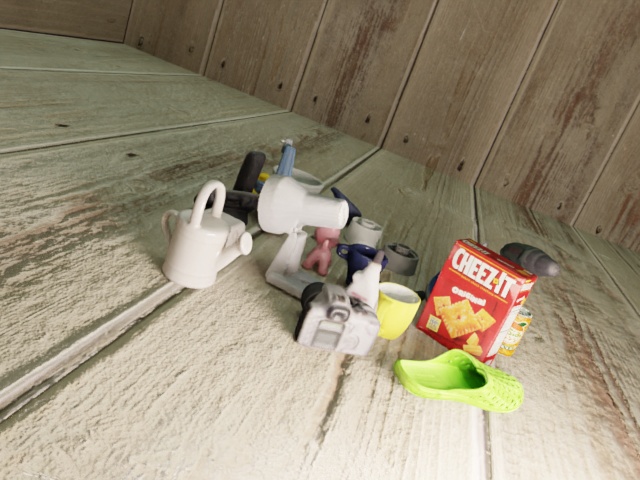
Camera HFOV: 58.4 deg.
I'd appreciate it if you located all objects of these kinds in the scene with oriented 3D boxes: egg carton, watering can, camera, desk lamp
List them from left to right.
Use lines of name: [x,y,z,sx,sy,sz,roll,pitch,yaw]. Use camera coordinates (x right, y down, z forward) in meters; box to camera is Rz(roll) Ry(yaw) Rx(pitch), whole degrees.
watering can: [-0.207,-0.016,1.044,0.173,0.194,0.101,18,19,-8]
egg carton: [-0.226,-0.015,1.213,0.107,0.069,0.150,25,20,12]
desk lamp: [-0.039,-0.009,1.169,0.203,0.213,0.118,27,20,16]
camera: [0.026,0.128,1.041,0.143,0.101,0.136,14,20,-20]

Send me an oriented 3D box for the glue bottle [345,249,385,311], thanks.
glue bottle: [0.083,0.093,1.083,0.078,0.173,0.037,25,19,12]

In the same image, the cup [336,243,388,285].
cup: [0.082,0.063,1.282,0.118,0.095,0.091,20,19,-3]

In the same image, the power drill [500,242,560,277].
power drill: [0.492,0.107,1.416,0.076,0.208,0.229,17,20,-12]

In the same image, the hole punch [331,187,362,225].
hole punch: [0.073,-0.101,1.723,0.101,0.091,0.108,12,21,-25]

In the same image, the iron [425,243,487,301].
iron: [0.354,0.081,1.447,0.118,0.141,0.259,31,21,27]

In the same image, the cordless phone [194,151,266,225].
cordless phone: [-0.211,-0.137,1.382,0.148,0.185,0.093,2,26,-43]

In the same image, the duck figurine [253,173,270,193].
duck figurine: [-0.166,-0.145,1.601,0.077,0.086,0.105,24,19,10]

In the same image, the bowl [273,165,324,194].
bowl: [-0.077,-0.166,1.768,0.167,0.075,0.167,19,19,-6]

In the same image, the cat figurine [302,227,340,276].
cat figurine: [0.012,0.005,1.333,0.067,0.118,0.128,21,19,0]

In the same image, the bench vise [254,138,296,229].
bench vise: [-0.089,-0.136,1.452,0.122,0.220,0.206,6,24,-37]
